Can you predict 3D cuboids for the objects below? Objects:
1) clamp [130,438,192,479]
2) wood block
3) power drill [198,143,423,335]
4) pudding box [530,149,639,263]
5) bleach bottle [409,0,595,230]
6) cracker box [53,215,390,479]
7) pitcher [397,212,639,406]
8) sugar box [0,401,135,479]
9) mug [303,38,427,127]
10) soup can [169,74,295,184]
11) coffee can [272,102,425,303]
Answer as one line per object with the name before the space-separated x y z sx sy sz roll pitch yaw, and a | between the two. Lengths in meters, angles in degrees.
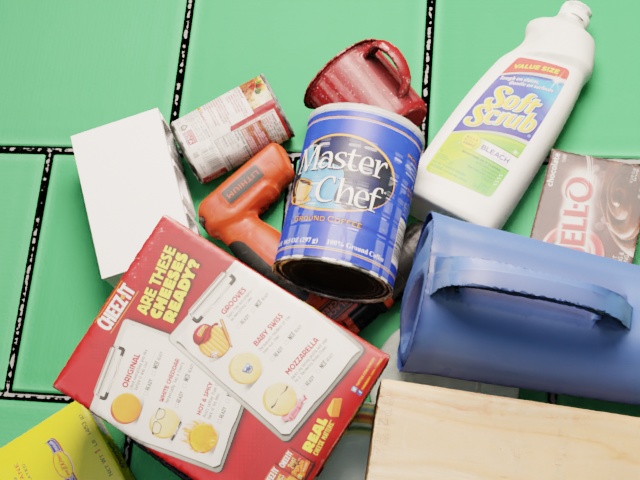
clamp | -0.094 0.224 0.886 0.171 0.039 0.120 9 62 10
wood block | 0.143 0.175 0.854 0.206 0.091 0.090 9 75 3
power drill | -0.006 0.001 0.972 0.184 0.057 0.188 -40 70 -6
pudding box | 0.238 -0.017 0.949 0.090 0.039 0.113 13 73 14
bleach bottle | 0.174 -0.120 0.985 0.103 0.068 0.250 28 75 17
cracker box | -0.076 0.106 0.857 0.214 0.072 0.164 32 84 7
pitcher | 0.189 0.062 0.858 0.243 0.145 0.149 11 29 0
sugar box | -0.259 0.226 0.941 0.176 0.048 0.093 -33 70 -4
mug | 0.049 -0.133 0.984 0.093 0.117 0.081 -26 71 -38
soup can | -0.084 -0.105 1.016 0.102 0.068 0.068 -28 69 -1
coffee can | 0.025 -0.030 0.896 0.103 0.103 0.140 9 71 12
